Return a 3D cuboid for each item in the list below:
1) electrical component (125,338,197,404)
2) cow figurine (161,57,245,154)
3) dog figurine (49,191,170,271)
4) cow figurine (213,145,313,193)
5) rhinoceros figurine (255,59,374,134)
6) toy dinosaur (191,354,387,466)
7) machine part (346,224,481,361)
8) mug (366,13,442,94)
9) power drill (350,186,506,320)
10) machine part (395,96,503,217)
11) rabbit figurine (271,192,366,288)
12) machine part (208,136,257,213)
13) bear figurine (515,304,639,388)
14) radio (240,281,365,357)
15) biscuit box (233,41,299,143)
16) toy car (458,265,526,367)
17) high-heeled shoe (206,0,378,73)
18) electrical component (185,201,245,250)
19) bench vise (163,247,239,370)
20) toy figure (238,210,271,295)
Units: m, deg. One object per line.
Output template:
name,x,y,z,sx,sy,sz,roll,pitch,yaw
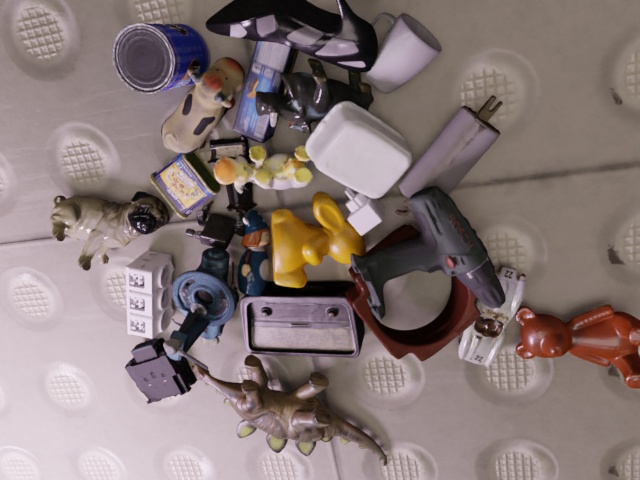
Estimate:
electrical component,-0.349,0.278,1.163,0.115,0.058,0.134,-21,106,17
cow figurine,-0.197,-0.224,0.897,0.085,0.127,0.195,42,116,-9
dog figurine,-0.404,-0.056,1.033,0.190,0.121,0.172,-37,103,8
cow figurine,-0.096,-0.118,0.925,0.167,0.098,0.068,-2,84,-6
rhinoceros figurine,-0.009,-0.224,0.858,0.190,0.073,0.112,-2,134,-22
toy dinosaur,-0.046,0.357,1.094,0.471,0.105,0.198,24,132,-6
machine part,0.162,0.089,0.936,0.201,0.087,0.201,-40,101,0
mug,0.113,-0.288,0.833,0.109,0.081,0.107,36,124,-9
power drill,0.166,0.048,0.848,0.207,0.086,0.231,-26,100,3
machine part,0.209,-0.129,0.877,0.079,0.079,0.243,35,114,-3
rabbit figurine,-0.002,-0.003,0.967,0.173,0.122,0.162,3,103,-5
machine part,-0.155,-0.118,0.979,0.084,0.039,0.138,-9,107,6
bear figurine,0.444,0.174,0.921,0.196,0.132,0.120,-1,108,6
radio,-0.034,0.150,1.037,0.230,0.073,0.131,-1,111,12
biscuit box,-0.085,-0.266,0.891,0.059,0.063,0.202,21,114,2
toy car,0.309,0.137,0.971,0.074,0.056,0.201,16,114,5
high-heeled shoe,-0.039,-0.303,0.814,0.249,0.086,0.145,-1,145,23
electrical component,-0.191,-0.027,1.007,0.102,0.078,0.045,20,139,10
bench vise,-0.220,0.139,0.976,0.129,0.241,0.223,24,122,0
toy figure,-0.119,0.023,0.991,0.058,0.064,0.154,6,95,-8
